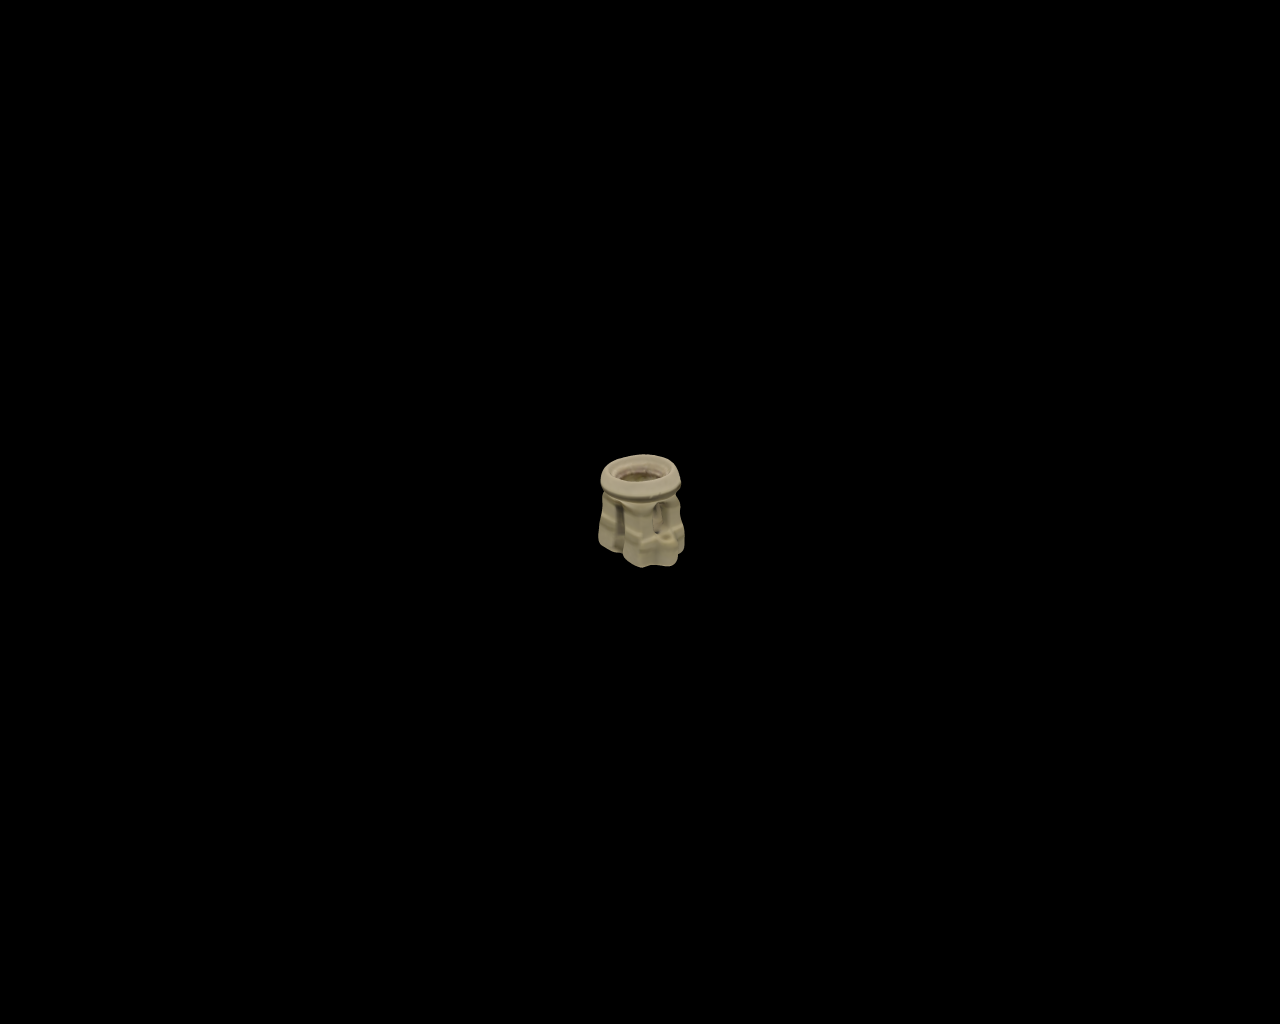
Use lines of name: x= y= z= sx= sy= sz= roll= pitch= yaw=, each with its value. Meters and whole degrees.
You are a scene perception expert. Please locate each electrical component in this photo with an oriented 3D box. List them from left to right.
electrical component: x=0.001 y=-0.003 z=0.650 sx=0.048 sy=0.055 sz=0.066 roll=-21 pitch=33 yaw=-36
